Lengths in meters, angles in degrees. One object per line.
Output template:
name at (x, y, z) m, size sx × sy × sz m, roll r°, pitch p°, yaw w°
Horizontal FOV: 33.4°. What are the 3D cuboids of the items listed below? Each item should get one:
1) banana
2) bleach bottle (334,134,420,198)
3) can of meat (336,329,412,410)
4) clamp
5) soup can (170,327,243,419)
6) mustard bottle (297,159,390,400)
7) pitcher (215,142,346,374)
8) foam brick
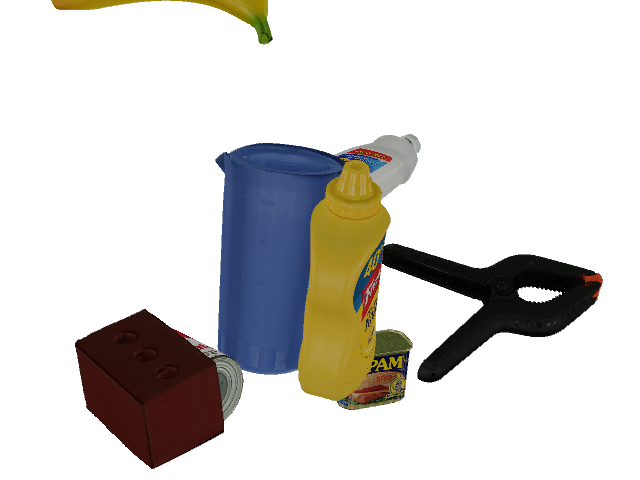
banana at (-0.124, -0.207, 0.877) m, size 0.198 × 0.069 × 0.037 m, roll 11°, pitch -41°, yaw 16°
bleach bottle at (0.034, -0.076, 1.354) m, size 0.103 × 0.068 × 0.250 m, roll 25°, pitch 43°, yaw 34°
can of meat at (0.067, 0.172, 1.419) m, size 0.102 × 0.084 × 0.057 m, roll -6°, pitch 25°, yaw -21°
clamp at (0.167, 0.063, 1.009) m, size 0.210 × 0.164 × 0.036 m, roll -1°, pitch -44°, yaw -4°
soup can at (-0.125, 0.116, 0.927) m, size 0.102 × 0.068 × 0.068 m, roll 20°, pitch 13°, yaw 40°
mustard bottle at (0.019, 0.024, 0.817) m, size 0.058 × 0.192 × 0.096 m, roll 14°, pitch 37°, yaw 14°
pitcher at (-0.041, 0.022, 1.174) m, size 0.144 × 0.243 × 0.149 m, roll -1°, pitch 19°, yaw -22°
foam brick at (-0.102, 0.087, 0.634) m, size 0.052 × 0.051 × 0.078 m, roll -25°, pitch 38°, yaw -34°
